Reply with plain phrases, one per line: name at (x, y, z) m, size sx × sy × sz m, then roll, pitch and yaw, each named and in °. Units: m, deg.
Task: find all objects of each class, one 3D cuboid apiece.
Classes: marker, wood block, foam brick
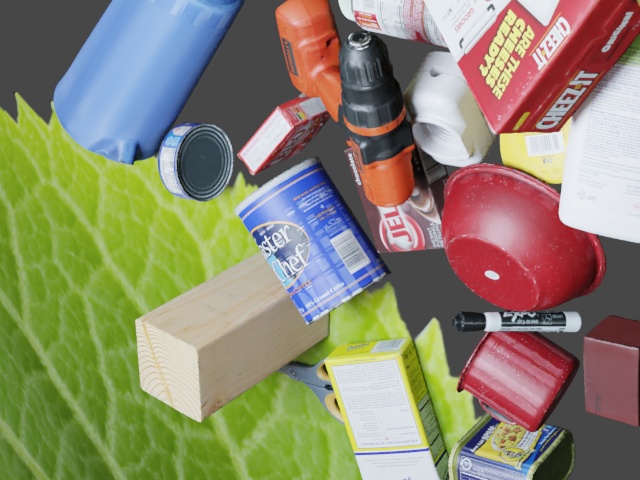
marker at (0.175, 0.073, 0.953) m, size 0.020 × 0.121 × 0.020 m, roll -179°, pitch 90°, yaw -74°
wood block at (-0.087, 0.093, 1.132) m, size 0.090 × 0.205 × 0.091 m, roll 22°, pitch 125°, yaw 33°
foam brick at (0.266, 0.113, 0.933) m, size 0.053 × 0.051 × 0.078 m, roll 13°, pitch 119°, yaw 39°

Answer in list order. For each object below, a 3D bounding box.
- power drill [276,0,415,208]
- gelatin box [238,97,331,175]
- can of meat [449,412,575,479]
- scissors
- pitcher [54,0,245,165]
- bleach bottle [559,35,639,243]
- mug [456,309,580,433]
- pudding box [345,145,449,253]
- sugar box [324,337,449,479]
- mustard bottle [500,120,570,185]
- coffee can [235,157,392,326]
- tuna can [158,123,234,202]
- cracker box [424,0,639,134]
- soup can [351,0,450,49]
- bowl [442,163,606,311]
power drill at (0.021, -0.142, 0.941) m, size 0.184 × 0.057 × 0.188 m, roll 76°, pitch 169°, yaw -47°
gelatin box at (-0.032, -0.109, 1.074) m, size 0.030 × 0.073 × 0.089 m, roll 53°, pitch 135°, yaw 8°
can of meat at (0.185, 0.211, 1.021) m, size 0.084 × 0.101 × 0.057 m, roll 9°, pitch 117°, yaw 37°
scissors at (-0.016, 0.171, 1.244) m, size 0.202 × 0.016 × 0.096 m, roll -7°, pitch 106°, yaw 44°
pitcher at (-0.180, -0.211, 1.130) m, size 0.149 × 0.144 × 0.243 m, roll 43°, pitch 131°, yaw 0°
bleach bottle at (0.242, -0.125, 0.779) m, size 0.103 × 0.068 × 0.251 m, roll 13°, pitch 116°, yaw 17°
mug at (0.183, 0.132, 0.993) m, size 0.081 × 0.093 × 0.117 m, roll 33°, pitch 136°, yaw 19°
pudding box at (0.082, -0.045, 1.027) m, size 0.090 × 0.039 × 0.113 m, roll -6°, pitch 106°, yaw 44°
sugar box at (0.076, 0.196, 1.143) m, size 0.093 × 0.048 × 0.176 m, roll -9°, pitch 107°, yaw 30°
mustard bottle at (0.182, -0.143, 0.872) m, size 0.096 × 0.058 × 0.191 m, roll -4°, pitch 108°, yaw 39°
coffee can at (-0.007, 0.001, 1.087) m, size 0.103 × 0.102 × 0.140 m, roll -36°, pitch 86°, yaw 46°
tuna can at (-0.136, -0.086, 1.172) m, size 0.034 × 0.085 × 0.086 m, roll 10°, pitch 117°, yaw 40°
cracker box at (0.147, -0.208, 0.766) m, size 0.164 × 0.072 × 0.214 m, roll -57°, pitch 46°, yaw 46°
soup can at (0.086, -0.206, 0.921) m, size 0.102 × 0.068 × 0.068 m, roll 20°, pitch 123°, yaw 34°
bowl at (0.163, 0.011, 0.929) m, size 0.162 × 0.055 × 0.162 m, roll 32°, pitch 153°, yaw 18°
